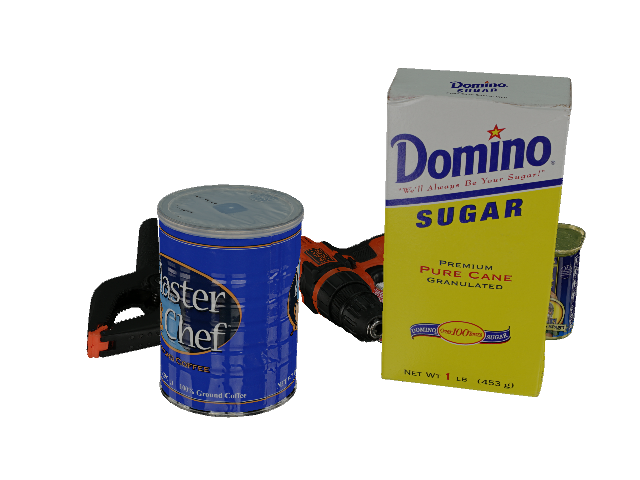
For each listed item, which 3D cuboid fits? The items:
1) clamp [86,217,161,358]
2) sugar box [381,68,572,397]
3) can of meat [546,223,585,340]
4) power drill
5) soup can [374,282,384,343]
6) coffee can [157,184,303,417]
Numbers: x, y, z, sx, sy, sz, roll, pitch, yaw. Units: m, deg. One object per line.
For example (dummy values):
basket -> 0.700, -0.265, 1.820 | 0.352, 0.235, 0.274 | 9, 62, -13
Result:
clamp -> -0.161, 0.046, 1.027 | 0.165, 0.036, 0.209 | 26, 36, 25
sugar box -> 0.081, -0.002, 0.578 | 0.093, 0.176, 0.048 | 5, 31, 11
can of meat -> 0.161, 0.031, 0.875 | 0.102, 0.084, 0.057 | 8, 25, 19
power drill -> 0.071, 0.029, 1.041 | 0.187, 0.057, 0.185 | -13, 29, -24
soup can -> 0.092, 0.069, 1.299 | 0.068, 0.102, 0.068 | 0, 30, 0
coffee can -> -0.066, 0.041, 0.769 | 0.103, 0.140, 0.103 | 2, 20, -1
